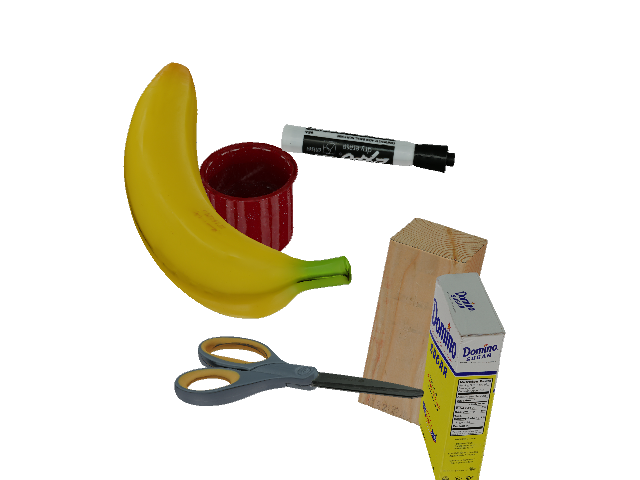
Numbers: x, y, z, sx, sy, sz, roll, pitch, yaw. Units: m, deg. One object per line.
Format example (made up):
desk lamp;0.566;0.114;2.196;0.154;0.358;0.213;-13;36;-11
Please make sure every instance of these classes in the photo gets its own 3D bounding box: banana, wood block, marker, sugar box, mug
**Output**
banana;-0.059;-0.021;0.516;0.069;0.037;0.198;-25;47;-15
wood block;0.115;0.092;1.211;0.090;0.206;0.090;18;24;20
marker;0.033;-0.064;0.745;0.121;0.020;0.020;8;1;6
sugar box;0.123;0.126;0.960;0.048;0.176;0.093;-4;33;-7
mug;-0.079;-0.034;1.028;0.117;0.081;0.093;-6;41;-6

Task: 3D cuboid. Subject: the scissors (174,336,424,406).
scissors;-0.030;0.112;0.816;0.202;0.016;0.096;13;32;39
